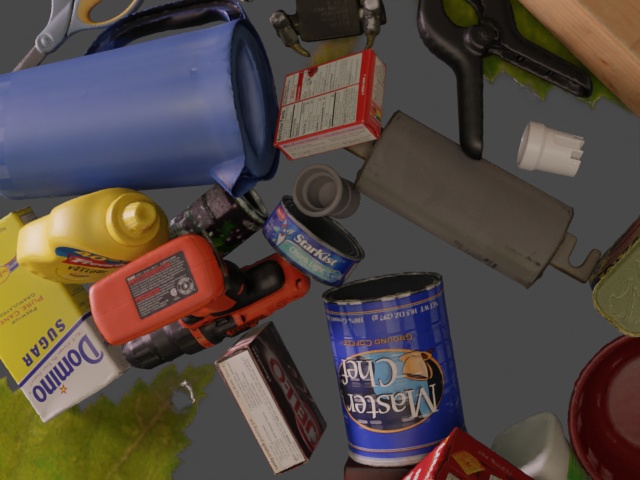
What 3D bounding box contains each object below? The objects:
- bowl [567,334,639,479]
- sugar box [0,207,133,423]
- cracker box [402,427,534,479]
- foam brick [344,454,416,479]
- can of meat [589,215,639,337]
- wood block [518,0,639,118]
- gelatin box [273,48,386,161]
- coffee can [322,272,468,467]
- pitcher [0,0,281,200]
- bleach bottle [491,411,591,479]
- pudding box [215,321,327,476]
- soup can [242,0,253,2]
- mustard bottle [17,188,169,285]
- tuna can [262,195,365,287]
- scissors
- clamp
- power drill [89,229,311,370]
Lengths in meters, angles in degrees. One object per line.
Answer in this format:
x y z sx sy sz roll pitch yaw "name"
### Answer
0.287 0.143 0.890 0.162 0.055 0.162 1 99 9 "bowl"
-0.258 0.069 0.972 0.093 0.048 0.176 -33 91 12 "sugar box"
0.114 0.266 0.857 0.164 0.072 0.214 34 131 0 "cracker box"
0.063 0.216 0.940 0.078 0.053 0.051 -1 99 11 "foam brick"
0.265 0.021 0.860 0.057 0.084 0.102 41 103 1 "can of meat"
0.215 -0.202 0.822 0.206 0.090 0.091 45 88 1 "wood block"
0.009 -0.109 0.874 0.089 0.030 0.073 -12 56 31 "gelatin box"
0.063 0.106 0.897 0.103 0.102 0.140 -9 97 10 "coffee can"
-0.161 -0.110 0.896 0.243 0.149 0.145 -6 113 13 "pitcher"
0.237 0.274 0.908 0.068 0.102 0.251 -32 100 22 "bleach bottle"
-0.040 0.135 0.925 0.039 0.090 0.113 -29 93 13 "pudding box"
-0.095 -0.244 0.884 0.102 0.068 0.068 19 101 6 "soup can"
-0.177 -0.004 0.871 0.096 0.192 0.058 10 75 -29 "mustard bottle"
-0.006 0.001 0.900 0.086 0.086 0.034 37 104 2 "tuna can"
-0.244 -0.196 0.943 0.202 0.016 0.096 -29 93 12 "scissors"
0.125 -0.150 0.863 0.120 0.039 0.171 -38 80 -15 "clamp"
-0.112 0.055 0.877 0.184 0.187 0.057 -29 77 11 "power drill"
